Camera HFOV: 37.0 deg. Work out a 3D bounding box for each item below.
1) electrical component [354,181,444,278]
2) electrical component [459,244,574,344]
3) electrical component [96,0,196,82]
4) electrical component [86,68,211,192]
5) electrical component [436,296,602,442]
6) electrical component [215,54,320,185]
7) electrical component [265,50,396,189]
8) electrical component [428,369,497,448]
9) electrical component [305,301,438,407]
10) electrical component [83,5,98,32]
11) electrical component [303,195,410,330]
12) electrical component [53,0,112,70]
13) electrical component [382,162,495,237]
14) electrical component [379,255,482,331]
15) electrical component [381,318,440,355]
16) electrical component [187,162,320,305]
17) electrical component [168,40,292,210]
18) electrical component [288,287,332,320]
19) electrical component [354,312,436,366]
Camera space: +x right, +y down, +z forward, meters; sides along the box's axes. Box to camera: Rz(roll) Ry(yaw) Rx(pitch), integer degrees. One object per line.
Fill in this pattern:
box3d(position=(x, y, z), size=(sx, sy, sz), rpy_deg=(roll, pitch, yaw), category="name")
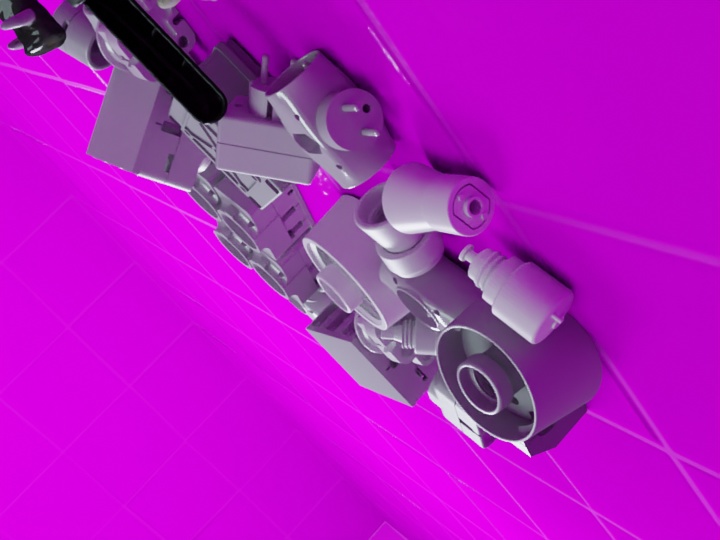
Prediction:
box3d(position=(0.028, -0.027, 0.733), size=(0.045, 0.045, 0.055), rpy_deg=(30, 162, 49), category="electrical component")
box3d(position=(0.094, 0.011, 0.659), size=(0.078, 0.040, 0.040), rpy_deg=(39, 167, 22), category="electrical component")
box3d(position=(-0.168, -0.180, 0.827), size=(0.057, 0.058, 0.078), rpy_deg=(23, 157, 51), category="electrical component")
box3d(position=(-0.178, -0.126, 0.937), size=(0.062, 0.089, 0.150), rpy_deg=(17, -177, -30), category="electrical component")
box3d(position=(0.101, 0.063, 0.713), size=(0.099, 0.064, 0.099), rpy_deg=(38, 146, 32), category="electrical component")
box3d(position=(-0.056, -0.104, 0.713), size=(0.066, 0.076, 0.047), rpy_deg=(10, -153, 5), category="electrical component")
box3d(position=(-0.011, -0.090, 0.649), size=(0.077, 0.043, 0.079), rpy_deg=(49, 167, -21), category="electrical component")
box3d(position=(0.099, 0.106, 0.931), size=(0.059, 0.053, 0.095), rpy_deg=(38, 167, 25), category="electrical component")
box3d(position=(0.017, 0.072, 1.063), size=(0.089, 0.061, 0.150), rpy_deg=(47, 167, -15), category="electrical component")
box3d(position=(-0.214, -0.221, 0.888), size=(0.035, 0.035, 0.061), rpy_deg=(35, 163, 36), category="electrical component")
box3d(position=(0.000, 0.000, 0.861), size=(0.108, 0.060, 0.108), rpy_deg=(45, 168, 12), category="electrical component")
box3d(position=(-0.243, -0.212, 0.966), size=(0.047, 0.055, 0.055), rpy_deg=(36, 166, 18), category="electrical component")
box3d(position=(0.049, -0.040, 0.636), size=(0.044, 0.044, 0.065), rpy_deg=(50, 162, -27), category="electrical component")
box3d(position=(0.059, 0.021, 0.793), size=(0.077, 0.044, 0.079), rpy_deg=(38, 166, 26), category="electrical component")
box3d(position=(0.048, 0.054, 0.904), size=(0.061, 0.035, 0.035), rpy_deg=(3, 158, 8), category="electrical component")
box3d(position=(-0.098, -0.048, 1.032), size=(0.105, 0.060, 0.186), rpy_deg=(38, 166, 27), category="electrical component")
box3d(position=(-0.086, -0.106, 0.810), size=(0.108, 0.056, 0.109), rpy_deg=(45, 168, -7), category="electrical component")
box3d(position=(-0.053, 0.017, 1.141), size=(0.077, 0.044, 0.079), rpy_deg=(45, 167, -6), category="electrical component")
box3d(position=(0.030, 0.048, 0.952), size=(0.078, 0.058, 0.057), rpy_deg=(48, 164, -20), category="electrical component")
